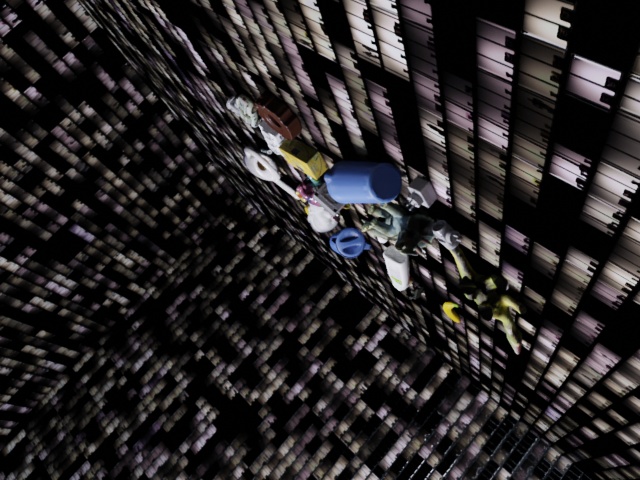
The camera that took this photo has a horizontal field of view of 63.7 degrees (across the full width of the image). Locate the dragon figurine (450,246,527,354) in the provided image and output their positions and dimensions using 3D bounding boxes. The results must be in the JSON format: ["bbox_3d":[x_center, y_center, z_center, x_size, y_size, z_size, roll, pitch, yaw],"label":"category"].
[{"bbox_3d":[0.481,0.155,1.542,0.415,0.122,0.240,57,-179,17],"label":"dragon figurine"}]

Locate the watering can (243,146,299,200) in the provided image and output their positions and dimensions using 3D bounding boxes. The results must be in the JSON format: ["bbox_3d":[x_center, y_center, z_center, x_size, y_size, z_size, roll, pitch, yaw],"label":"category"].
[{"bbox_3d":[-0.242,-0.319,2.437,0.343,0.104,0.226,45,172,-27],"label":"watering can"}]

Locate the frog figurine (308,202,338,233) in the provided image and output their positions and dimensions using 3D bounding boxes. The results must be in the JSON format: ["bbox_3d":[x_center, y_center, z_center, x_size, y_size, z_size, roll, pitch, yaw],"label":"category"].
[{"bbox_3d":[0.007,-0.116,2.296,0.137,0.125,0.156,-3,135,29],"label":"frog figurine"}]
